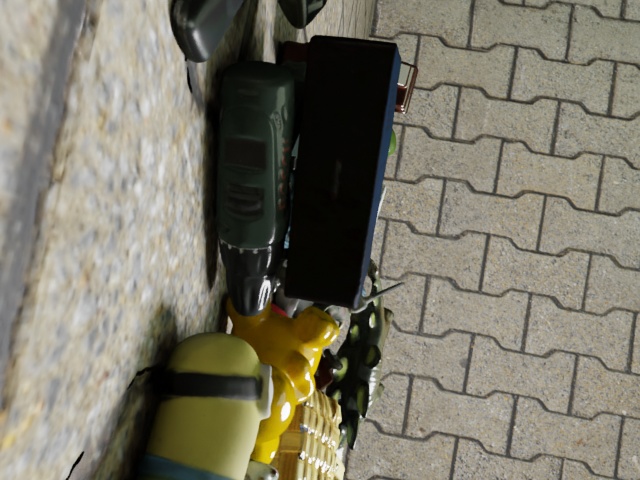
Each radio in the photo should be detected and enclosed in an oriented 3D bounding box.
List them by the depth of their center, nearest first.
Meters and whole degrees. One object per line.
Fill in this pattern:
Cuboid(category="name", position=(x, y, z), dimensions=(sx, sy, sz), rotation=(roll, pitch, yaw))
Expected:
Cuboid(category="radio", position=(0.023, -0.065, 0.502), dimensions=(0.131, 0.073, 0.229), rotation=(-59, 159, -70))

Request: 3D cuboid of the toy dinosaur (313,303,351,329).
Cuboid(category="toy dinosaur", position=(-0.008, 0.027, 1.022), dimensions=(0.404, 0.131, 0.192), rotation=(82, 21, -52))

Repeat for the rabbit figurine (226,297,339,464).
Cuboid(category="rabbit figurine", position=(-0.064, 0.142, 0.534), dimensions=(0.162, 0.122, 0.173), rotation=(-63, -173, 8))

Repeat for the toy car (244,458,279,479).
Cuboid(category="toy car", position=(-0.090, 0.245, 0.481), dimensions=(0.201, 0.056, 0.073), rotation=(128, -20, -50))

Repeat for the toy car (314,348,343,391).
Cuboid(category="toy car", position=(-0.026, 0.185, 0.876), dimensions=(0.053, 0.089, 0.202), rotation=(52, -1, -20))

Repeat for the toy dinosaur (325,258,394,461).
Cuboid(category="toy dinosaur", position=(0.055, 0.264, 0.950), dimensions=(0.198, 0.105, 0.470), rotation=(-15, 113, -76))

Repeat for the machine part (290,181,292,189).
Cuboid(category="machine part", position=(-0.066, -0.013, 0.634), dimensions=(0.084, 0.039, 0.138), rotation=(19, 82, -77))

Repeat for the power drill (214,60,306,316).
Cuboid(category="power drill", position=(-0.049, -0.070, 0.522), dimensions=(0.207, 0.086, 0.231), rotation=(-63, 161, -51))

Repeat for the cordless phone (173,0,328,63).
Cuboid(category="cordless phone", position=(-0.042, -0.188, 0.387), dimensions=(0.146, 0.089, 0.184), rotation=(86, 25, -76))

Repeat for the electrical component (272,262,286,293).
Cuboid(category="electrical component", position=(-0.050, 0.058, 0.820), dimensions=(0.094, 0.063, 0.021), rotation=(-72, 170, -70))

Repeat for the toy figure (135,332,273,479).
Cuboid(category="toy figure", position=(-0.090, 0.155, 0.386), dimensions=(0.089, 0.082, 0.180), rotation=(49, 52, -43))

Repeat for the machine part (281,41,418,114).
Cuboid(category="machine part", position=(0.034, -0.200, 0.663), dimensions=(0.179, 0.179, 0.056), rotation=(-65, 168, -74))

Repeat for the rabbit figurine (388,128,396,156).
Cuboid(category="rabbit figurine", position=(0.071, -0.217, 1.077), dimensions=(0.121, 0.170, 0.159), rotation=(89, 12, -71))

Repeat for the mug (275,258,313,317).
Cuboid(category="mug", position=(-0.041, 0.096, 0.931), dimensions=(0.107, 0.081, 0.109), rotation=(113, -8, -48))

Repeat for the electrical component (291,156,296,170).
Cuboid(category="electrical component", position=(-0.012, -0.138, 0.684), dimensions=(0.119, 0.048, 0.074), rotation=(-21, 127, -50))

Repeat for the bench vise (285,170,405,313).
Cuboid(category="bench vise", position=(0.008, -0.007, 0.754), dimensions=(0.240, 0.129, 0.223), rotation=(64, 1, 17))
